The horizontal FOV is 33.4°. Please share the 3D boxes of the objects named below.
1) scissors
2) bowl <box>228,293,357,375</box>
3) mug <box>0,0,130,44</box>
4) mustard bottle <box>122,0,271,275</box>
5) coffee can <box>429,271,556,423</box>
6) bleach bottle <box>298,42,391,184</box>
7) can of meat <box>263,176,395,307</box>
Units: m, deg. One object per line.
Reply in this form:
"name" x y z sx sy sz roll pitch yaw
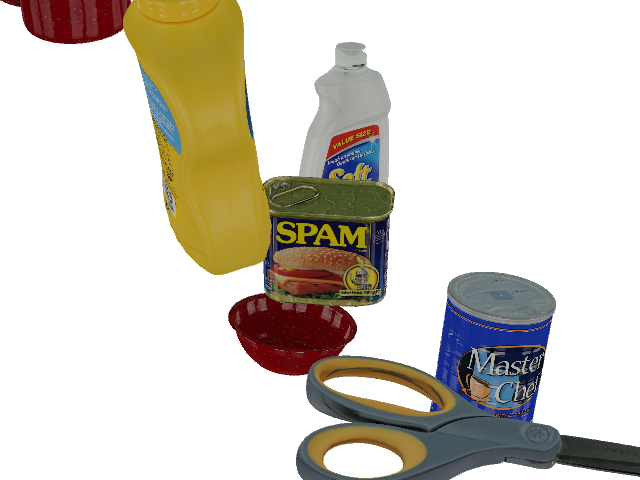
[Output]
"scissors" 0.078 0.095 0.449 0.202 0.016 0.096 16 34 23
"bowl" -0.037 0.123 1.341 0.162 0.055 0.162 5 23 -2
"mug" -0.196 -0.198 0.789 0.117 0.081 0.093 2 36 1
"mustard bottle" -0.065 -0.075 0.559 0.058 0.096 0.191 -16 -40 -9
"coffee can" 0.165 0.114 1.037 0.103 0.140 0.103 5 23 -2
"bleach bottle" 0.019 -0.075 1.087 0.102 0.251 0.068 -3 26 -9
"can of meat" 0.004 0.002 0.821 0.102 0.084 0.057 4 31 5
